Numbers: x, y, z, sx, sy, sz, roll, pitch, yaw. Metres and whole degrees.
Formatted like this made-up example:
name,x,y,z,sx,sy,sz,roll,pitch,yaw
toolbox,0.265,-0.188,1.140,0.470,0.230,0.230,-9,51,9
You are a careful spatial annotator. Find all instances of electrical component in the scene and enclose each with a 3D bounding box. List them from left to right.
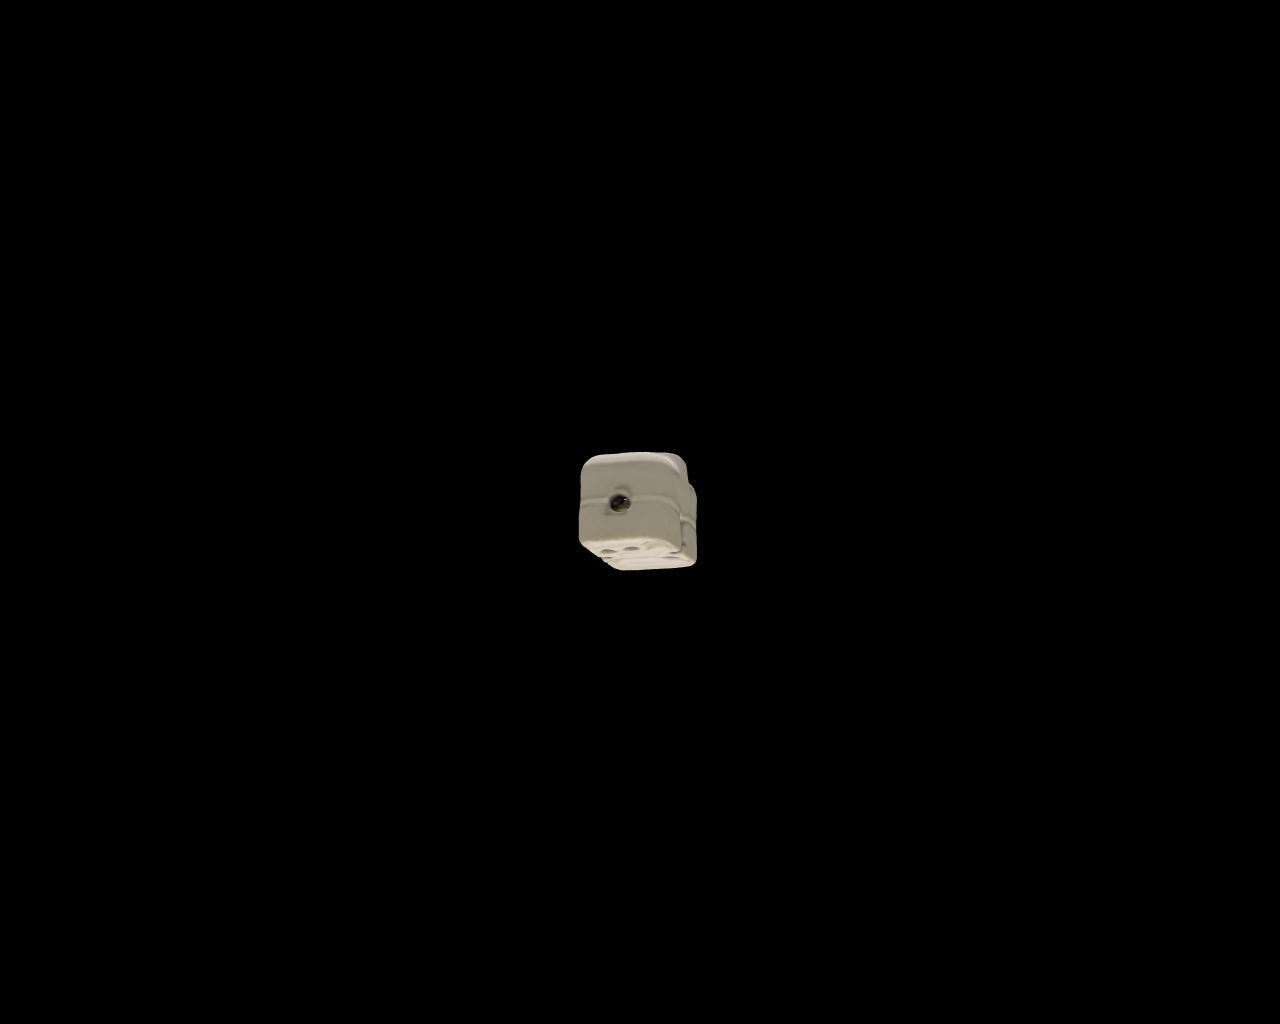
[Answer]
name,x,y,z,sx,sy,sz,roll,pitch,yaw
electrical component,0.001,-0.003,0.650,0.054,0.059,0.095,-4,-14,15
